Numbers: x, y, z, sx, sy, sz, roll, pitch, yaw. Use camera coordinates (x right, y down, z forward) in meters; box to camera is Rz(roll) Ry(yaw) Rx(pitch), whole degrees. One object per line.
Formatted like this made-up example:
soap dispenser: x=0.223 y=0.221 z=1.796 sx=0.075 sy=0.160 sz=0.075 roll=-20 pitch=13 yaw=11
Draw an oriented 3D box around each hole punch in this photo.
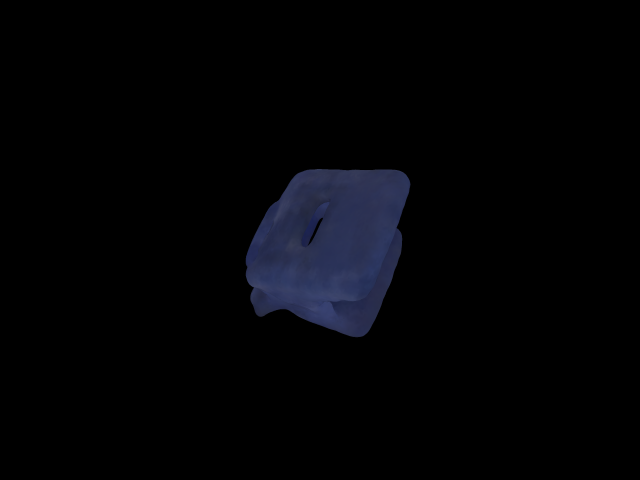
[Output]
hole punch: x=0.004 y=0.001 z=0.400 sx=0.101 sy=0.091 sz=0.109 roll=18 pitch=62 yaw=10
